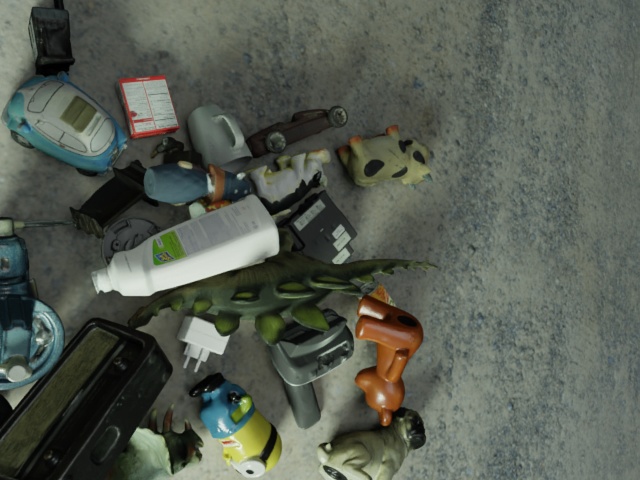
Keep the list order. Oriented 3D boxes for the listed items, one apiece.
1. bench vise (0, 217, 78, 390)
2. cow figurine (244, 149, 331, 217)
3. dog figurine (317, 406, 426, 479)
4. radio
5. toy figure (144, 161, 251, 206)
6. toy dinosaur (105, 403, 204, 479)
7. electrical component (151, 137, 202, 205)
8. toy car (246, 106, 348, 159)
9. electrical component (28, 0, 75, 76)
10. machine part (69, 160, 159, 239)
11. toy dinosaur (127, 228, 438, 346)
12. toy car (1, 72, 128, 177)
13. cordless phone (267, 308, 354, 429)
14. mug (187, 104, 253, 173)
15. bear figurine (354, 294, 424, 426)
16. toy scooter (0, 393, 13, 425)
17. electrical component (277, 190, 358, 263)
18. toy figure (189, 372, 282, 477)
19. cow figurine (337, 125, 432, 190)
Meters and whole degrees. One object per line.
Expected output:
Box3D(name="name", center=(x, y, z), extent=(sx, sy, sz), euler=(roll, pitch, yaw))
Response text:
Box3D(name="bench vise", center=(-0.366, 0.088, 0.638), extent=(0.129, 0.241, 0.223), euler=(9, 96, -33))
Box3D(name="cow figurine", center=(-0.044, -0.100, 0.934), extent=(0.167, 0.068, 0.098), euler=(-23, 102, -27))
Box3D(name="dog figurine", center=(0.095, 0.358, 0.964), extent=(0.172, 0.121, 0.190), euler=(50, 49, -20))
Box3D(name="radio", center=(-0.300, 0.216, 0.679), extent=(0.229, 0.131, 0.073), euler=(-62, 149, -37))
Box3D(name="toy figure", center=(-0.175, -0.083, 0.787), extent=(0.154, 0.064, 0.058), euler=(-2, 59, -38))
Box3D(name="toy dinosaur", center=(-0.337, 0.350, 0.693), extent=(0.405, 0.131, 0.192), euler=(-16, 76, -23))
Box3D(name="electrical component", center=(-0.226, -0.107, 0.831), extent=(0.045, 0.078, 0.102), euler=(13, 84, -54))
Box3D(name="toy car", center=(-0.040, -0.192, 0.933), extent=(0.202, 0.089, 0.053), euler=(-29, 104, -28))
Box3D(name="electrical component", center=(-0.379, -0.296, 0.753), extent=(0.048, 0.075, 0.119), euler=(-10, 95, -33))
Box3D(name="machine part", center=(-0.286, -0.059, 0.769), extent=(0.084, 0.039, 0.139), euler=(38, 54, 7))
Box3D(name="toy dinosaur", center=(-0.051, 0.069, 0.820), extent=(0.471, 0.199, 0.104), euler=(-15, 120, -22))
Box3D(name="toy car", center=(-0.347, -0.161, 0.743), extent=(0.161, 0.103, 0.109), euler=(36, 69, -21))
Box3D(name="cordless phone", center=(-0.001, 0.226, 0.932), extent=(0.146, 0.089, 0.184), euler=(-22, 107, -32))
Box3D(name="mug", center=(-0.164, -0.164, 0.853), extent=(0.081, 0.109, 0.107), euler=(-28, 86, -31))
Box3D(name="bear figurine", center=(0.104, 0.215, 0.951), extent=(0.132, 0.120, 0.195), euler=(19, 112, 0))
Box3D(name="toy scooter", center=(-0.479, 0.214, 0.639), extent=(0.135, 0.075, 0.183), euler=(-45, 118, -8))
Box3D(name="electrical component", center=(-0.002, -0.003, 0.956), extent=(0.115, 0.058, 0.134), euler=(-42, 106, -25))
Box3D(name="toy figure", center=(-0.126, 0.287, 0.839), extent=(0.089, 0.082, 0.180), euler=(-34, 100, -26))
Box3D(name="cow figurine", center=(0.139, -0.151, 1.040), extent=(0.195, 0.085, 0.127), euler=(-19, 89, -33))
